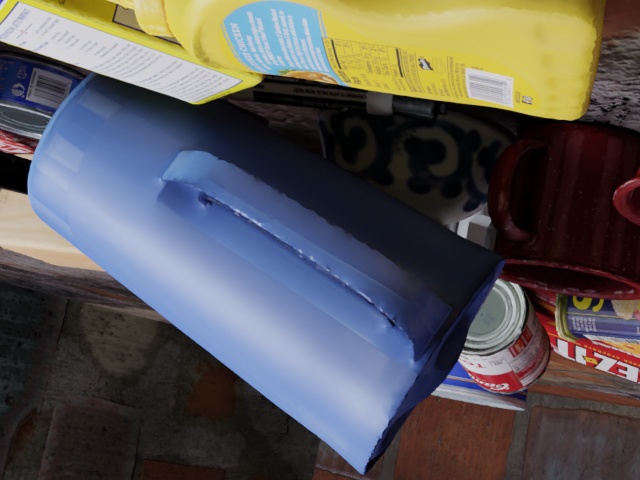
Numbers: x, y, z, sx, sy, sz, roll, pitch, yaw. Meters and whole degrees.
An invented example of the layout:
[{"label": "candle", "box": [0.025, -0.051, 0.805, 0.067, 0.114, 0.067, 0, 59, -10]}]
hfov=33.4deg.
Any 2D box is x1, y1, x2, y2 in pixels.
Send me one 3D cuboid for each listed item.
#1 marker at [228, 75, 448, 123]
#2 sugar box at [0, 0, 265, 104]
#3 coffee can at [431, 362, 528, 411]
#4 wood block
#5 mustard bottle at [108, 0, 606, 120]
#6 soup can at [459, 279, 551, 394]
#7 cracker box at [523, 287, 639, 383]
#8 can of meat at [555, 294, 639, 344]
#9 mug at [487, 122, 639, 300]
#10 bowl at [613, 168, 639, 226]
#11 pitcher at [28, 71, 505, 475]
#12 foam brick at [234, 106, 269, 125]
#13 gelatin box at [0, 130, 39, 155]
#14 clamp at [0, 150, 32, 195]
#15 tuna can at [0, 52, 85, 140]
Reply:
[{"label": "marker", "box": [0.009, -0.079, 0.578, 0.121, 0.020, 0.020, 8, 170, 15]}, {"label": "sugar box", "box": [-0.115, -0.109, 0.464, 0.176, 0.048, 0.093, 19, 171, -25]}, {"label": "coffee can", "box": [0.141, 0.071, 0.938, 0.103, 0.140, 0.103, 11, 171, 2]}, {"label": "wood block", "box": [-0.177, -0.021, 0.928, 0.206, 0.090, 0.090, 6, 168, 33]}, {"label": "mustard bottle", "box": [0.007, -0.088, 0.398, 0.192, 0.058, 0.096, 9, 172, 12]}, {"label": "soup can", "box": [0.125, 0.066, 0.770, 0.069, 0.068, 0.102, 7, 161, 24]}, {"label": "cracker box", "box": [0.246, 0.059, 0.817, 0.164, 0.072, 0.213, 20, 168, 22]}, {"label": "can of meat", "box": [0.199, 0.016, 0.666, 0.084, 0.102, 0.057, 3, 169, 30]}, {"label": "mug", "box": [0.134, -0.019, 0.590, 0.117, 0.081, 0.093, 18, 169, -37]}, {"label": "bowl", "box": [0.220, -0.033, 0.485, 0.162, 0.055, 0.162, 11, 171, 2]}, {"label": "pitcher", "box": [-0.034, 0.001, 0.564, 0.243, 0.149, 0.144, 33, -146, 12]}, {"label": "foam brick", "box": [-0.076, -0.047, 0.688, 0.052, 0.078, 0.051, 19, 170, -41]}, {"label": "gelatin box", "box": [-0.240, -0.087, 0.785, 0.073, 0.030, 0.089, 3, 168, 42]}, {"label": "clamp", "box": [-0.191, -0.040, 0.815, 0.164, 0.036, 0.210, 13, 178, -15]}, {"label": "tuna can", "box": [-0.188, -0.091, 0.692, 0.086, 0.034, 0.086, 11, 171, 2]}]
